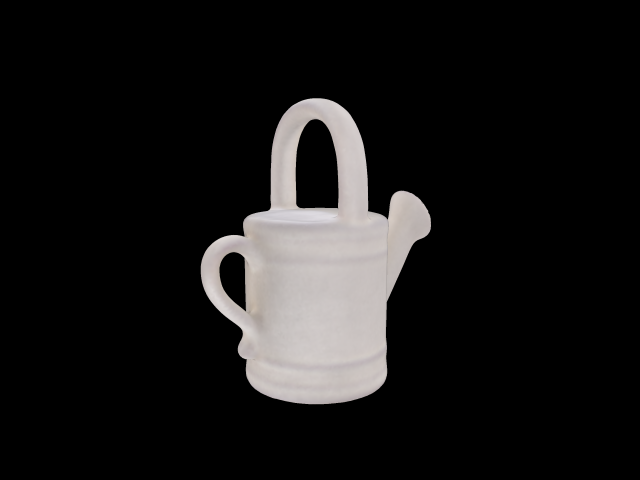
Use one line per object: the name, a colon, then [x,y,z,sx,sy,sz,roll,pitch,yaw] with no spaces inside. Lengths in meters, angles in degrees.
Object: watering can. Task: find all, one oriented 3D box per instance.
watering can: [0.002,0.001,0.402,0.100,0.194,0.173,6,11,33]
